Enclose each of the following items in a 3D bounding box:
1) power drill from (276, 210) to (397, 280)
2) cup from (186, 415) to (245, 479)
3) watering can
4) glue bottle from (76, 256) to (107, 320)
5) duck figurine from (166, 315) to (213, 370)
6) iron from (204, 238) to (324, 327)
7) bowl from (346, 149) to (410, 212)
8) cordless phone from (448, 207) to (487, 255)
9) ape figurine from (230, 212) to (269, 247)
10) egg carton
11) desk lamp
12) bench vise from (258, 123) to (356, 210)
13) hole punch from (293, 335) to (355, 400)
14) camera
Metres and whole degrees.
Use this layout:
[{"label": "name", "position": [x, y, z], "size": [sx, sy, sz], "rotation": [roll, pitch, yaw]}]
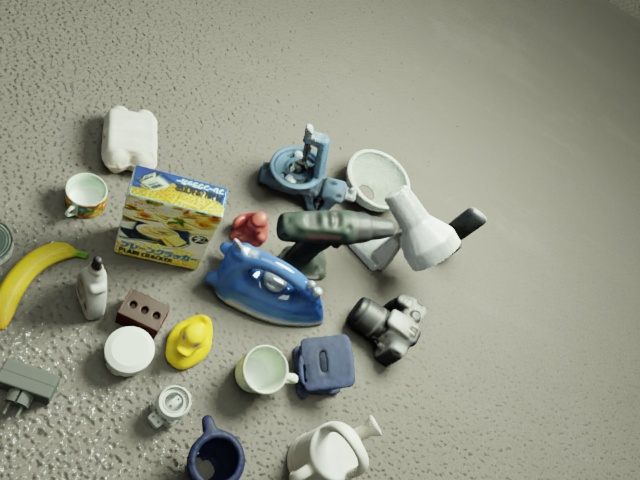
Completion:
[{"label": "power drill", "position": [0.011, 0.004, 1.152], "size": [0.230, 0.208, 0.075], "rotation": [6, 60, -23]}, {"label": "cup", "position": [-0.181, 0.351, 0.931], "size": [0.092, 0.094, 0.117], "rotation": [-7, 66, -29]}, {"label": "watering can", "position": [0.027, 0.355, 0.970], "size": [0.101, 0.193, 0.173], "rotation": [41, 53, 0]}, {"label": "glue bottle", "position": [-0.373, 0.069, 0.946], "size": [0.037, 0.173, 0.078], "rotation": [-13, 69, -31]}, {"label": "duck figurine", "position": [-0.225, 0.172, 1.016], "size": [0.077, 0.086, 0.105], "rotation": [35, 53, -5]}, {"label": "iron", "position": [-0.081, 0.081, 1.104], "size": [0.259, 0.141, 0.119], "rotation": [27, 54, -11]}, {"label": "bowl", "position": [0.127, -0.130, 1.369], "size": [0.168, 0.074, 0.167], "rotation": [12, 58, -20]}, {"label": "cordless phone", "position": [0.293, -0.046, 1.335], "size": [0.147, 0.184, 0.094], "rotation": [36, 53, -3]}, {"label": "ape figurine", "position": [-0.134, -0.029, 1.171], "size": [0.076, 0.092, 0.078], "rotation": [-31, 79, -36]}, {"label": "egg carton", "position": [-0.384, -0.202, 1.159], "size": [0.107, 0.069, 0.150], "rotation": [4, 61, -24]}, {"label": "desk lamp", "position": [0.171, -0.012, 1.238], "size": [0.203, 0.213, 0.118], "rotation": [46, 53, 4]}, {"label": "bench vise", "position": [-0.007, -0.159, 1.228], "size": [0.208, 0.219, 0.121], "rotation": [9, 59, -22]}, {"label": "hole punch", "position": [0.007, 0.240, 1.090], "size": [0.101, 0.091, 0.108], "rotation": [5, 61, -24]}, {"label": "camera", "position": [0.140, 0.164, 1.192], "size": [0.137, 0.100, 0.143], "rotation": [35, 53, -4]}]
